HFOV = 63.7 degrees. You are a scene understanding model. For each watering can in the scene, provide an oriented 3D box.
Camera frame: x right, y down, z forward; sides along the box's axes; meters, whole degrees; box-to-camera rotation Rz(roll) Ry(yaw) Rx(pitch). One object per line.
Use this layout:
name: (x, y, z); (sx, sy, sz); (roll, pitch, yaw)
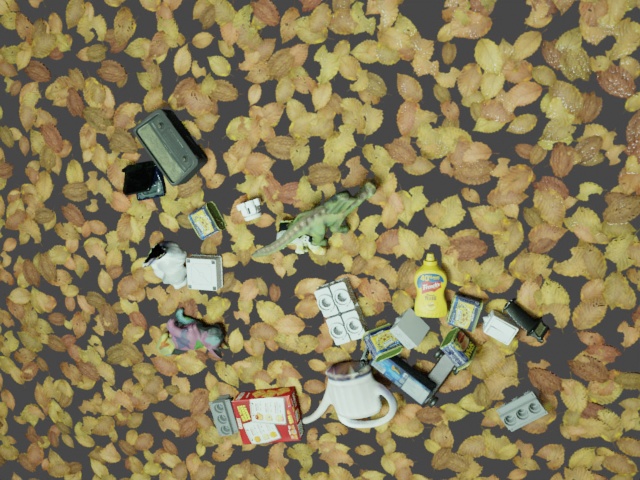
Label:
watering can: (0.073, 0.500, 1.651); (0.346, 0.105, 0.223); (-11, 98, 24)

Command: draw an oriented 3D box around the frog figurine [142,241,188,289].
frog figurine: (-0.495, 0.082, 1.727); (0.136, 0.125, 0.157); (-38, 127, 10)

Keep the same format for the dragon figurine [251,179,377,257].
dragon figurine: (0.004, -0.073, 1.459); (0.123, 0.415, 0.238); (54, 148, 13)
